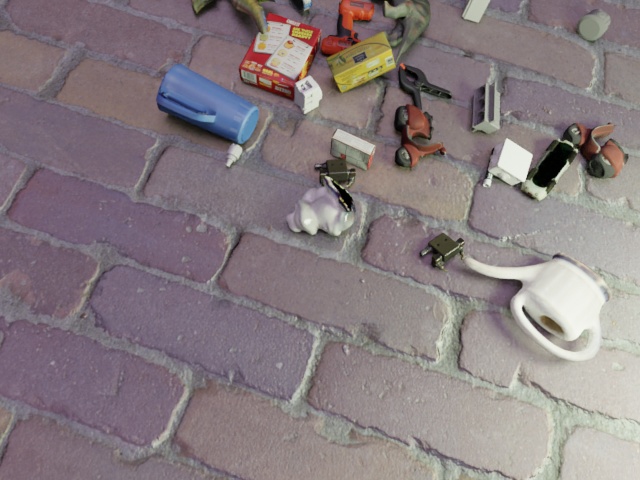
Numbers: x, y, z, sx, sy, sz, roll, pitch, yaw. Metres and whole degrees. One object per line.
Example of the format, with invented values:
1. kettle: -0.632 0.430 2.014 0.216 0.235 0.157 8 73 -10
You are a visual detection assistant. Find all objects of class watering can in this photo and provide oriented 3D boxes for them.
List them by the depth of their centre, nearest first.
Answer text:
1. watering can: 0.523 0.113 1.205 0.226 0.102 0.350 -39 75 -17

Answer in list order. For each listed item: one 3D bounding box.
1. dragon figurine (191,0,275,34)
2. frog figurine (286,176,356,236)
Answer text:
1. dragon figurine: -0.266 -0.720 1.501 0.241 0.120 0.419 -15 61 20
2. frog figurine: 0.004 -0.064 1.267 0.157 0.123 0.138 -41 83 21
